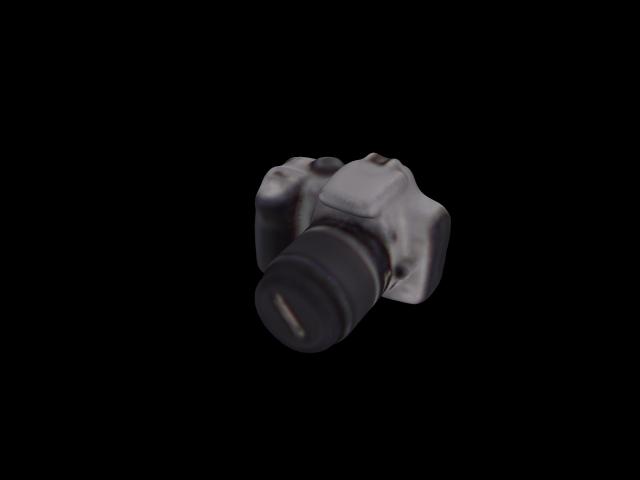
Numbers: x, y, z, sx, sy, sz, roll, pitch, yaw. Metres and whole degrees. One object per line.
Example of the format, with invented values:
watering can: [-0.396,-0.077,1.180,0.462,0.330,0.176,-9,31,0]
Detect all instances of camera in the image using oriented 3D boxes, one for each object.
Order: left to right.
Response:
camera: [0.004,0.001,0.400,0.142,0.101,0.137,20,40,25]
